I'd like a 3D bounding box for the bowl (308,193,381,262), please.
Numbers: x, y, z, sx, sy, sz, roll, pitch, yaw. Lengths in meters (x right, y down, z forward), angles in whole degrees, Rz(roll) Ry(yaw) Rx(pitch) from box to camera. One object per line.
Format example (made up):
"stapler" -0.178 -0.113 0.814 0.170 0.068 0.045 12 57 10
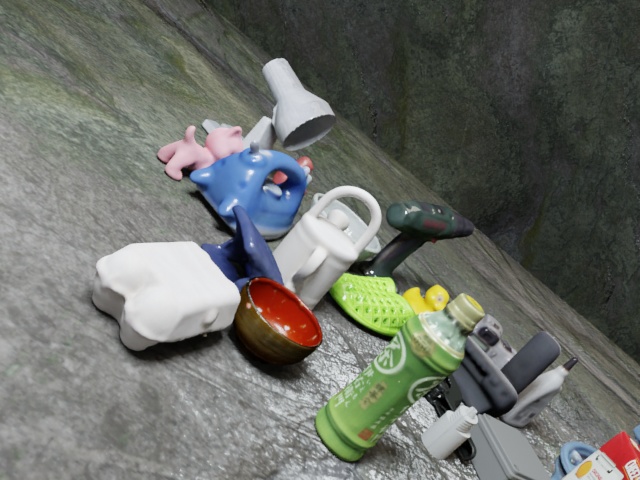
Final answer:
"bowl" 0.033 -0.010 1.106 0.168 0.074 0.167 37 18 -14

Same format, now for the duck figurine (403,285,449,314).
"duck figurine" 0.217 0.126 1.148 0.078 0.086 0.104 26 23 -40

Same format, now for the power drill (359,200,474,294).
"power drill" 0.188 0.009 1.162 0.231 0.208 0.075 22 26 -46

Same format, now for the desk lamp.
"desk lamp" -0.098 -0.242 1.151 0.203 0.213 0.118 47 18 17

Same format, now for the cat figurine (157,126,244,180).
"cat figurine" -0.177 -0.147 0.922 0.128 0.117 0.067 15 31 -54

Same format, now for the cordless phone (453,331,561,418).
"cordless phone" 0.314 0.206 0.998 0.094 0.185 0.147 14 32 -55

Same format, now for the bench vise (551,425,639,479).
"bench vise" 0.445 0.348 0.879 0.208 0.219 0.121 17 30 -53

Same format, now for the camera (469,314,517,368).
"camera" 0.342 0.209 1.187 0.143 0.100 0.137 42 18 4

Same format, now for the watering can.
"watering can" 0.006 0.002 0.825 0.101 0.194 0.172 33 20 -25

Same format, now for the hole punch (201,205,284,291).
"hole punch" -0.090 0.021 0.750 0.101 0.091 0.108 28 22 -36

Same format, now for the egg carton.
"egg carton" -0.151 0.055 0.580 0.107 0.069 0.151 46 18 16

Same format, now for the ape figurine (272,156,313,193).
"ape figurine" -0.049 -0.134 1.197 0.076 0.092 0.077 34 19 -22

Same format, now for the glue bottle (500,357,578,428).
"glue bottle" 0.404 0.273 1.044 0.078 0.173 0.037 27 22 -37

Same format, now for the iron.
"iron" -0.081 -0.086 0.938 0.118 0.141 0.259 49 19 22
